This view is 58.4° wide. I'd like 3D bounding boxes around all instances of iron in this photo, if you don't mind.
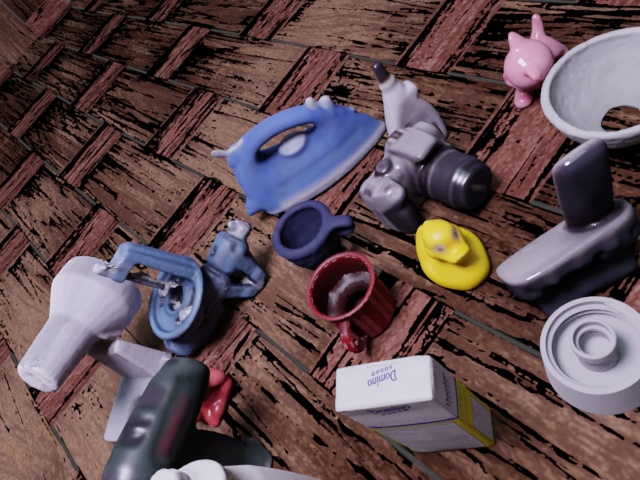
[{"bbox_3d":[-0.035,-0.153,0.892,0.258,0.142,0.118,-31,46,12],"label":"iron"}]

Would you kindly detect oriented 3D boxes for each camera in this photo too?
[{"bbox_3d":[0.141,-0.082,0.748,0.136,0.101,0.143,31,79,44],"label":"camera"}]

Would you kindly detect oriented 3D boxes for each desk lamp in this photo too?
[{"bbox_3d":[-0.302,0.156,0.802,0.117,0.214,0.203,-12,53,28],"label":"desk lamp"}]

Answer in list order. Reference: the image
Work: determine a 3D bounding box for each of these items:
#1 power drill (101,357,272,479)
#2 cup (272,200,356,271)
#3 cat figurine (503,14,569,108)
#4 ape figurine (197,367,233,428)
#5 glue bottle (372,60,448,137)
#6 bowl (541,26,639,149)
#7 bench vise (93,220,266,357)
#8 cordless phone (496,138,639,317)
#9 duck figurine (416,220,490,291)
[{"bbox_3d":[-0.144,0.256,0.625,0.075,0.209,0.229,-11,53,28],"label":"power drill"},{"bbox_3d":[0.007,0.003,0.783,0.117,0.095,0.091,-13,53,27],"label":"cup"},{"bbox_3d":[0.280,-0.238,0.753,0.067,0.118,0.128,3,61,36],"label":"cat figurine"},{"bbox_3d":[-0.162,0.197,0.762,0.078,0.092,0.076,-36,46,8],"label":"ape figurine"},{"bbox_3d":[0.114,-0.181,0.787,0.078,0.174,0.037,-41,45,3],"label":"glue bottle"},{"bbox_3d":[0.355,-0.167,0.680,0.167,0.075,0.167,-18,51,23],"label":"bowl"},{"bbox_3d":[-0.196,0.041,0.807,0.121,0.220,0.207,12,67,40],"label":"bench vise"},{"bbox_3d":[0.237,-0.016,0.575,0.147,0.186,0.094,-37,45,7],"label":"cordless phone"},{"bbox_3d":[0.149,0.005,0.690,0.077,0.086,0.104,-44,45,0],"label":"duck figurine"}]
